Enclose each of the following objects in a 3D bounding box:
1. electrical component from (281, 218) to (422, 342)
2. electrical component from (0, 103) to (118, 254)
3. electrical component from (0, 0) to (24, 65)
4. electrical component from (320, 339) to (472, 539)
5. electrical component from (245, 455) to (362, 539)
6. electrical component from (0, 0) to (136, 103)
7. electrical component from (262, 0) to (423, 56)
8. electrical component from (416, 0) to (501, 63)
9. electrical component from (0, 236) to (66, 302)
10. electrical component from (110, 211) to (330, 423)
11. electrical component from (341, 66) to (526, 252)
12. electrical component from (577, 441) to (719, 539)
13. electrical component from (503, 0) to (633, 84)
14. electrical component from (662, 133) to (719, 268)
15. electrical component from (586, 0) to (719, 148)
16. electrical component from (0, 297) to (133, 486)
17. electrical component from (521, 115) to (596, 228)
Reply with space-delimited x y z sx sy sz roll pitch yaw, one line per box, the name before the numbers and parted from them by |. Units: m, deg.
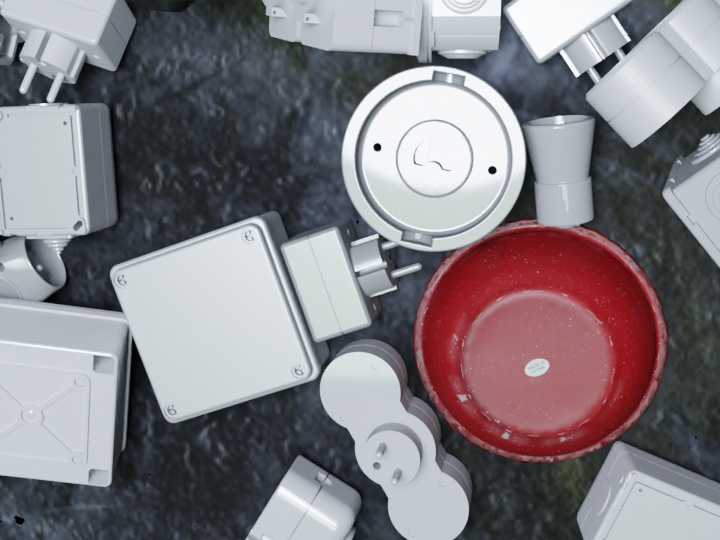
electrical component | 0.000 0.000 0.680 0.077 0.047 0.065 -18 97 12
electrical component | -0.195 -0.059 0.696 0.062 0.061 0.096 0 100 10
electrical component | -0.245 -0.177 0.687 0.057 0.058 0.078 19 103 3
electrical component | 0.022 0.114 0.683 0.052 0.073 0.138 -29 94 13
electrical component | -0.042 0.181 0.717 0.059 0.053 0.095 32 104 3
electrical component | -0.189 -0.142 0.676 0.066 0.047 0.076 19 81 6
electrical component | -0.009 -0.220 0.598 0.060 0.105 0.186 -3 107 -24
electrical component | 0.056 -0.161 0.627 0.051 0.080 0.080 1 100 4
electrical component | -0.252 -0.003 0.718 0.077 0.044 0.079 -27 115 13
electrical component | -0.089 0.030 0.696 0.109 0.056 0.108 -18 96 12
electrical component | 0.047 -0.069 0.653 0.108 0.060 0.108 2 100 9
electrical component | 0.193 0.157 0.672 0.096 0.061 0.061 23 103 -3
electrical component | 0.133 -0.140 0.633 0.066 0.047 0.076 -34 92 13
electrical component | 0.222 -0.034 0.611 0.048 0.100 0.099 -38 92 28
electrical component | 0.194 -0.112 0.597 0.073 0.052 0.138 47 65 0
electrical component | -0.209 0.079 0.703 0.109 0.056 0.108 7 118 -4
electrical component | 0.123 -0.058 0.653 0.044 0.044 0.065 -5 104 11
